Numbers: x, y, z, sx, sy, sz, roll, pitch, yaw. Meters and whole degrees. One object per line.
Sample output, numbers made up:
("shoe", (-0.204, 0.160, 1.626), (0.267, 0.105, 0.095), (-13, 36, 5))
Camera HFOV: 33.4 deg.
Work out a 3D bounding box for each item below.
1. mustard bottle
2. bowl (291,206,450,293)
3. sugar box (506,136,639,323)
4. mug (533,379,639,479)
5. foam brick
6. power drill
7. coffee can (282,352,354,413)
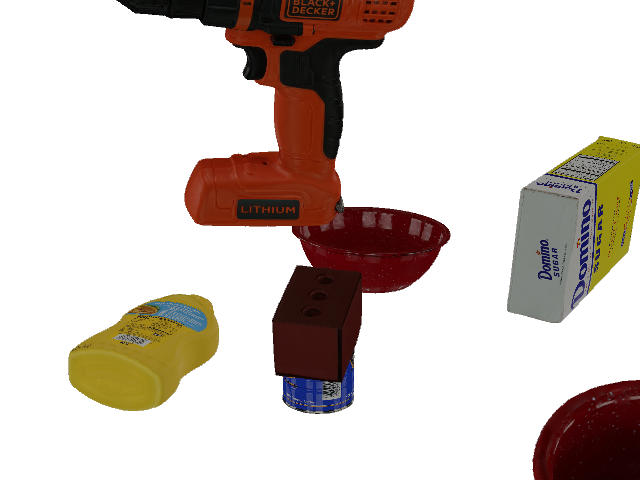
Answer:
("mustard bottle", (-0.151, 0.095, 1.018), (0.096, 0.058, 0.191), (10, 20, 18))
("bowl", (0.051, 0.013, 1.088), (0.162, 0.055, 0.162), (1, 17, -1))
("sugar box", (0.190, -0.012, 0.779), (0.048, 0.093, 0.176), (13, 23, 25))
("mug", (0.129, 0.111, 0.370), (0.117, 0.081, 0.093), (5, 37, 8))
("foam brick", (-0.001, 0.061, 0.797), (0.053, 0.051, 0.078), (5, 32, 11))
("power drill", (-0.043, -0.097, 0.676), (0.184, 0.188, 0.057), (1, 38, -12))
("coffee can", (-0.002, 0.156, 1.490), (0.103, 0.140, 0.103), (0, 17, 0))
